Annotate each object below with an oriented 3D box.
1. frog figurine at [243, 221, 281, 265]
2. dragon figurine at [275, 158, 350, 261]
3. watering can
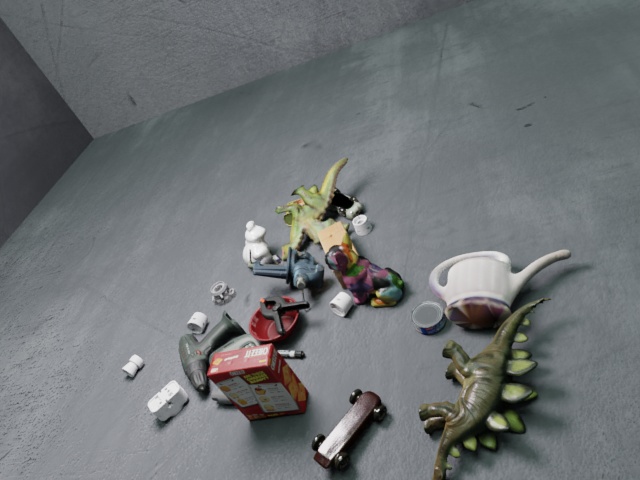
[{"bbox_3d":[-0.222,0.022,1.763,0.123,0.156,0.140,-32,35,-2],"label":"frog figurine"},{"bbox_3d":[0.005,-0.090,1.778,0.411,0.120,0.246,-42,67,-2],"label":"dragon figurine"},{"bbox_3d":[0.436,0.109,1.272,0.346,0.102,0.230,-8,41,26],"label":"watering can"}]
